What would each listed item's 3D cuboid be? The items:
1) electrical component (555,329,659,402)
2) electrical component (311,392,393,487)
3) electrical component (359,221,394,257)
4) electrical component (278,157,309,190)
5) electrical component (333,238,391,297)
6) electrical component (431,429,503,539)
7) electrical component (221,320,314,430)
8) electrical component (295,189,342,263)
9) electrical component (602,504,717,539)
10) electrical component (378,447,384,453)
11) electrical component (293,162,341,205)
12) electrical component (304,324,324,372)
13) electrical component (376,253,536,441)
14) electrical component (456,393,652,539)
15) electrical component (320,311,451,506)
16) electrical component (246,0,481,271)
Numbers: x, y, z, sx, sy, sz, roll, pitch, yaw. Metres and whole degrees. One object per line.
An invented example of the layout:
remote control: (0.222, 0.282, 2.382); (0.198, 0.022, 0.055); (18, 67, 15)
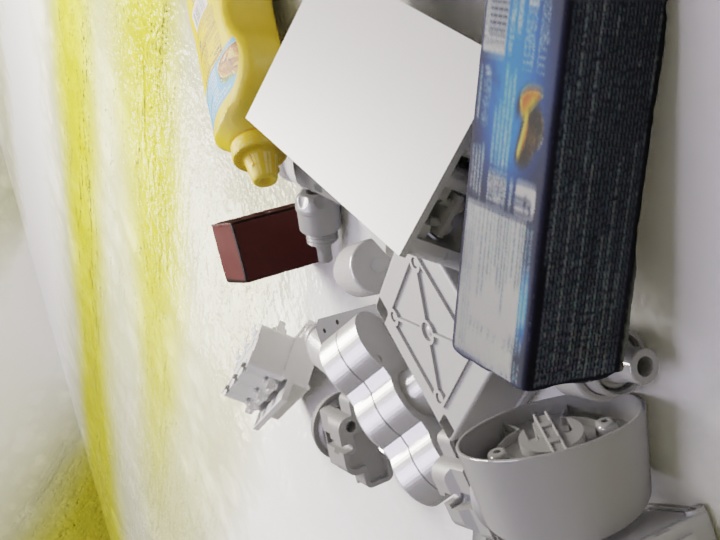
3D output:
electrical component: (0.123, 0.045, 0.542); (0.062, 0.043, 0.043); (4, 109, 64)
electrical component: (-0.004, 0.130, 0.870); (0.057, 0.058, 0.078); (12, 117, 61)
electrical component: (0.024, -0.049, 0.679); (0.057, 0.058, 0.078); (49, 149, 38)
electrical component: (-0.052, -0.091, 0.836); (0.081, 0.043, 0.043); (35, 137, 54)
electrical component: (0.000, 0.000, 0.789); (0.078, 0.040, 0.040); (-14, 93, 67)
electrical component: (0.085, 0.133, 0.669); (0.078, 0.058, 0.057); (65, 158, -7)
electrical component: (-0.084, 0.095, 0.999); (0.121, 0.063, 0.078); (130, 160, -63)
electrical component: (-0.031, -0.034, 0.841); (0.035, 0.035, 0.061); (39, 142, 53)
electrical component: (0.144, 0.158, 0.551); (0.096, 0.062, 0.061); (-22, 86, 67)
electrical component: (0.028, 0.120, 0.807); (0.048, 0.048, 0.062); (41, 148, 51)
electrical component: (-0.013, -0.096, 0.740); (0.100, 0.048, 0.099); (30, 133, 58)
electrical component: (-0.025, 0.063, 0.888); (0.078, 0.040, 0.040); (31, 134, 57)
electrical component: (0.064, 0.029, 0.644); (0.108, 0.056, 0.108); (61, 155, 26)
electrical component: (0.102, 0.096, 0.558); (0.099, 0.099, 0.064); (23, 133, 61)
electrical component: (0.039, 0.085, 0.736); (0.074, 0.052, 0.138); (-41, 77, 26)
electrical component: (0.021, -0.088, 0.594); (0.186, 0.060, 0.105); (44, 111, 48)
